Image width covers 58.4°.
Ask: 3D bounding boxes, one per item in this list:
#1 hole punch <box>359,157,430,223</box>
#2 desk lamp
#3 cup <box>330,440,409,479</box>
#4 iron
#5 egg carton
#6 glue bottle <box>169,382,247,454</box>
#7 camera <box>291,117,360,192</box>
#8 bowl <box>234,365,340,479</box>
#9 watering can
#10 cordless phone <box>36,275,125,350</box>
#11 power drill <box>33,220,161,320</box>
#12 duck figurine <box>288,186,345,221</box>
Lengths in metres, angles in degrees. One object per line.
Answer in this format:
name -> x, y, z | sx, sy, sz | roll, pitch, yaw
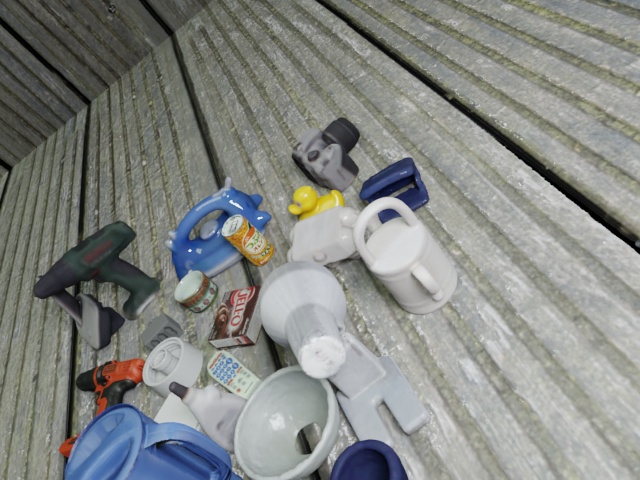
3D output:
hole punch -> 0.121, -0.098, 1.001 | 0.108, 0.091, 0.101 | -29, 40, 17
desk lamp -> 0.022, 0.147, 0.752 | 0.118, 0.214, 0.202 | -40, 38, 3
cup -> 0.078, 0.296, 0.657 | 0.092, 0.095, 0.117 | -49, 38, -8
iron -> -0.233, -0.015, 1.189 | 0.258, 0.142, 0.118 | -38, 38, 5
egg carton -> 0.009, 0.004, 1.019 | 0.150, 0.070, 0.107 | -22, 42, 24
glue bottle -> -0.159, 0.250, 0.844 | 0.037, 0.174, 0.078 | 23, 70, 49
camera -> 0.021, -0.187, 1.166 | 0.137, 0.101, 0.142 | -48, 38, -7
bowl -> -0.034, 0.266, 0.801 | 0.167, 0.075, 0.167 | -23, 42, 23
watering can -> 0.108, 0.013, 0.821 | 0.172, 0.195, 0.101 | 17, 66, 48
cordless phone -> -0.539, 0.152, 1.259 | 0.147, 0.186, 0.094 | 12, 63, 46
power drill -> -0.461, 0.081, 1.241 | 0.230, 0.209, 0.075 | -52, 39, -12
duck figurine -> -0.011, -0.070, 1.094 | 0.104, 0.086, 0.077 | -32, 39, 13
